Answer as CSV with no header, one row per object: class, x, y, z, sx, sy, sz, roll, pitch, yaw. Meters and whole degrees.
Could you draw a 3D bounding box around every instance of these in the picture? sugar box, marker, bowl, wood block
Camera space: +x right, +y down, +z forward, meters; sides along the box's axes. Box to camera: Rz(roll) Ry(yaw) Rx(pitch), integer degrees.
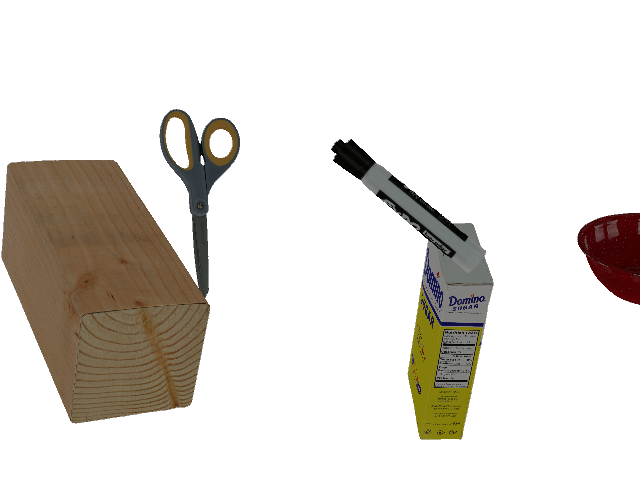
sugar box,0.111,0.081,0.941,0.048,0.176,0.093,-1,34,-4
marker,0.056,-0.024,0.695,0.121,0.020,0.020,40,2,3
bowl,0.359,0.026,1.157,0.162,0.055,0.162,-1,26,0
wood block,-0.165,0.028,0.782,0.090,0.091,0.206,-4,33,-29

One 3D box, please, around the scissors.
scissors,-0.114,-0.047,1.139,0.096,0.202,0.016,-17,-5,-23
